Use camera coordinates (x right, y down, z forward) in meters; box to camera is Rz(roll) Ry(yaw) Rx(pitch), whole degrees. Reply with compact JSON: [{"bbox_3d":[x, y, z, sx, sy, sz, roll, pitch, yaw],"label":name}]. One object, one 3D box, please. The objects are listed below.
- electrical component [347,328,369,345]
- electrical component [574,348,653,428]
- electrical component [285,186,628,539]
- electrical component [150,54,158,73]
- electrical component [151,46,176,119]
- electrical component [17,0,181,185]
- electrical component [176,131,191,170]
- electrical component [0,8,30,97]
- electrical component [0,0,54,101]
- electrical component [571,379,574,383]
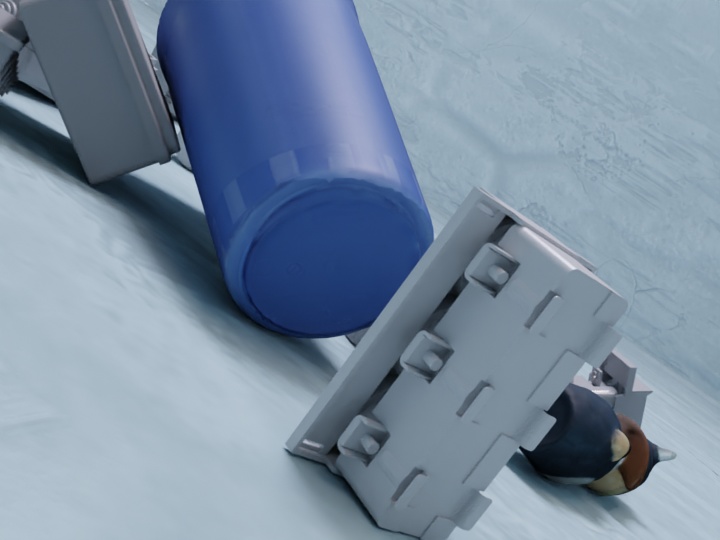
[{"bbox_3d":[0.025,0.027,0.667,0.050,0.055,0.089,30,9,-28],"label":"electrical component"},{"bbox_3d":[0.164,0.097,0.757,0.064,0.081,0.042,1,18,-17],"label":"electrical component"},{"bbox_3d":[0.040,0.039,0.414,0.079,0.121,0.063,27,13,-41],"label":"electrical component"},{"bbox_3d":[-0.203,-0.162,0.876,0.050,0.055,0.089,34,8,-5],"label":"electrical component"},{"bbox_3d":[-0.177,-0.186,1.101,0.099,0.064,0.099,34,8,-5],"label":"electrical component"},{"bbox_3d":[-0.152,-0.117,0.633,0.108,0.056,0.108,-124,-165,-69],"label":"electrical component"},{"bbox_3d":[-0.127,-0.102,0.885,0.040,0.040,0.078,34,7,-3],"label":"electrical component"},{"bbox_3d":[-0.236,-0.134,0.600,0.100,0.048,0.099,31,8,-19],"label":"electrical component"},{"bbox_3d":[-0.223,-0.157,0.741,0.062,0.061,0.096,37,8,21],"label":"electrical component"},{"bbox_3d":[0.105,0.067,0.741,0.054,0.059,0.095,32,8,-14],"label":"electrical component"}]
